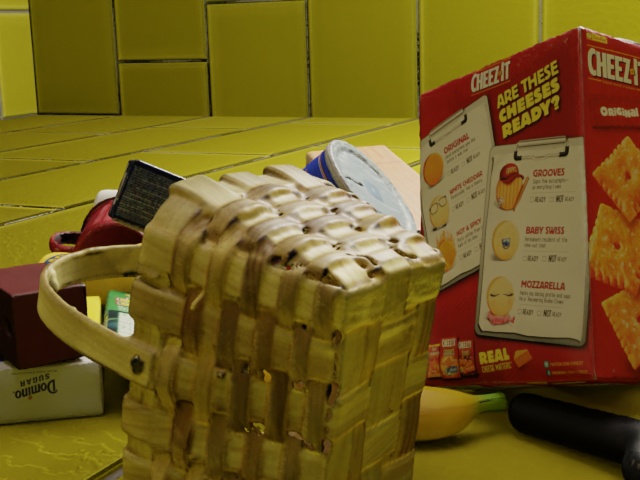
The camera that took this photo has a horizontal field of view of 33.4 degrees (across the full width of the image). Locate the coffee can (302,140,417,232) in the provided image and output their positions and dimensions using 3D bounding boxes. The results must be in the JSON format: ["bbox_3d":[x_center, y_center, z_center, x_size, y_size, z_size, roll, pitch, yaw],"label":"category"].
[{"bbox_3d":[-0.006,0.001,0.878,0.140,0.103,0.102,-40,-2,21],"label":"coffee can"}]

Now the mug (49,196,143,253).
[{"bbox_3d":[-0.213,0.008,1.071,0.117,0.093,0.081,8,16,-4],"label":"mug"}]

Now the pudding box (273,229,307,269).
[{"bbox_3d":[-0.025,0.035,0.813,0.113,0.090,0.039,-26,15,11],"label":"pudding box"}]

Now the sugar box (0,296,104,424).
[{"bbox_3d":[-0.210,0.085,0.803,0.093,0.048,0.176,-4,10,-12],"label":"sugar box"}]

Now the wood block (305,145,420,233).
[{"bbox_3d":[0.061,-0.012,1.017,0.090,0.090,0.206,-7,27,-18],"label":"wood block"}]

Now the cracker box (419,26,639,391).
[{"bbox_3d":[0.141,-0.010,0.705,0.072,0.214,0.164,7,-12,-31],"label":"cracker box"}]

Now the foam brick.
[{"bbox_3d":[-0.199,0.051,0.738,0.051,0.053,0.078,-9,15,-33],"label":"foam brick"}]

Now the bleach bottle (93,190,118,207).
[{"bbox_3d":[-0.122,-0.015,1.178,0.251,0.068,0.102,3,-12,21],"label":"bleach bottle"}]

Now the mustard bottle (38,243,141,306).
[{"bbox_3d":[-0.203,0.035,0.976,0.192,0.058,0.096,-8,4,31],"label":"mustard bottle"}]

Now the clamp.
[{"bbox_3d":[0.196,0.118,0.596,0.164,0.036,0.210,-2,7,4],"label":"clamp"}]

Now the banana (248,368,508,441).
[{"bbox_3d":[0.019,0.104,0.704,0.198,0.037,0.069,6,0,32],"label":"banana"}]
